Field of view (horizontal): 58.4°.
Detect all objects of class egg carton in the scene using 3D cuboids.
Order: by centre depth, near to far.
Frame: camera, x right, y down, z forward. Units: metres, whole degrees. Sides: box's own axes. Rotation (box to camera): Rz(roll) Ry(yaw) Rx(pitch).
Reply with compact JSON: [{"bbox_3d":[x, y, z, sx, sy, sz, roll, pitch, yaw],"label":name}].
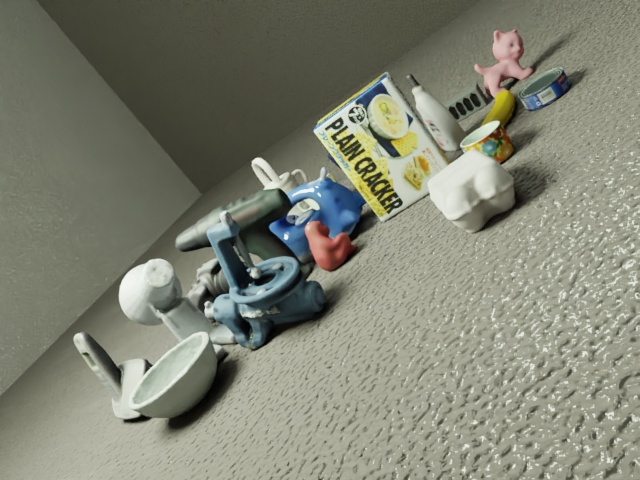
[{"bbox_3d":[0.217,-0.073,0.823,0.107,0.069,0.150,-36,16,9],"label":"egg carton"}]

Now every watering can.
[{"bbox_3d":[-0.111,-0.123,1.459,0.100,0.194,0.173,-19,26,50],"label":"watering can"}]

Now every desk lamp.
[{"bbox_3d":[-0.272,0.128,1.087,0.118,0.214,0.202,-48,19,-30],"label":"desk lamp"}]

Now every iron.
[{"bbox_3d":[-0.033,-0.040,1.156,0.257,0.141,0.119,-28,19,33],"label":"iron"}]

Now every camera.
[{"bbox_3d":[-0.216,0.096,1.260,0.136,0.101,0.143,-23,22,43],"label":"camera"}]

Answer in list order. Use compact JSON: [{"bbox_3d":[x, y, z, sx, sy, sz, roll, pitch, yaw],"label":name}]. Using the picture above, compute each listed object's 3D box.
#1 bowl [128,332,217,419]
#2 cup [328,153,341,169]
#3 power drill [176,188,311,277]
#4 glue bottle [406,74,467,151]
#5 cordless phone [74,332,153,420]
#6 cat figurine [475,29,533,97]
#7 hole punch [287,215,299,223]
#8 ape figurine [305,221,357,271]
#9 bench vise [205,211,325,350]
[{"bbox_3d":[-0.227,0.236,0.947,0.167,0.075,0.167,-35,16,12],"label":"bowl"},{"bbox_3d":[0.083,-0.201,1.427,0.092,0.095,0.117,-39,16,-1],"label":"cup"},{"bbox_3d":[-0.128,0.015,1.089,0.229,0.209,0.075,-36,16,11],"label":"power drill"},{"bbox_3d":[0.219,-0.251,1.119,0.037,0.173,0.078,-41,16,-7],"label":"glue bottle"},{"bbox_3d":[-0.378,0.242,1.060,0.147,0.185,0.094,-22,23,45],"label":"cordless phone"},{"bbox_3d":[0.389,-0.387,1.220,0.128,0.118,0.067,-37,16,5],"label":"cat figurine"},{"bbox_3d":[-0.091,-0.022,1.327,0.101,0.091,0.108,-36,16,10],"label":"hole punch"},{"bbox_3d":[0.009,0.004,1.031,0.076,0.092,0.077,-45,17,-22],"label":"ape figurine"},{"bbox_3d":[-0.128,0.070,0.916,0.207,0.220,0.121,-35,17,14],"label":"bench vise"}]
